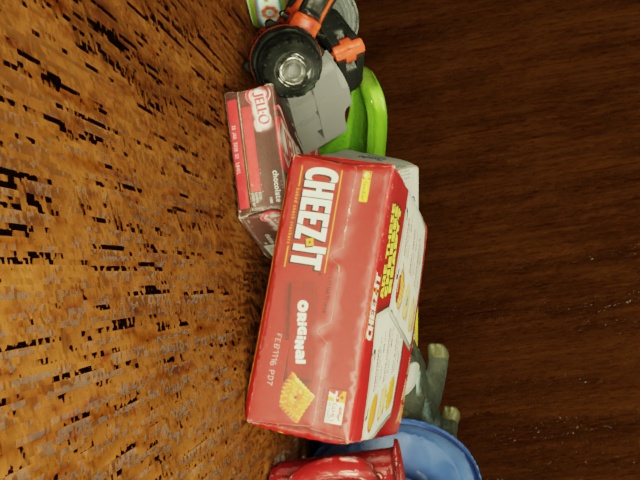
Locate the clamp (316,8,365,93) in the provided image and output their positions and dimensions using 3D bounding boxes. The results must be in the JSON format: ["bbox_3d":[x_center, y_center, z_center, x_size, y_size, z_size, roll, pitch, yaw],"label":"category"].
[{"bbox_3d":[0.009,-0.165,0.983,0.120,0.039,0.171,64,-4,-22],"label":"clamp"}]

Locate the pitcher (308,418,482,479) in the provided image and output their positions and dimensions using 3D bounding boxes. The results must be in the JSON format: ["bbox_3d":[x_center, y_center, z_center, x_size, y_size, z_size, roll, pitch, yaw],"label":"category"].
[{"bbox_3d":[0.057,0.260,0.846,0.149,0.145,0.243,-73,161,-48],"label":"pitcher"}]

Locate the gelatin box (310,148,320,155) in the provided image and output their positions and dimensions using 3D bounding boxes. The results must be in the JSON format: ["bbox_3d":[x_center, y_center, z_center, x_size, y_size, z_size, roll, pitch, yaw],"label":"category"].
[{"bbox_3d":[-0.015,-0.073,1.016,0.073,0.030,0.089,75,8,-50],"label":"gelatin box"}]

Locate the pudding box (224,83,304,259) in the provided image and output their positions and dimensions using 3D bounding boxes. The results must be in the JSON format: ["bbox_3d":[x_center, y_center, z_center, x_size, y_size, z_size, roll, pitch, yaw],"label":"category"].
[{"bbox_3d":[-0.032,-0.042,0.730,0.113,0.039,0.090,67,16,-72],"label":"pudding box"}]

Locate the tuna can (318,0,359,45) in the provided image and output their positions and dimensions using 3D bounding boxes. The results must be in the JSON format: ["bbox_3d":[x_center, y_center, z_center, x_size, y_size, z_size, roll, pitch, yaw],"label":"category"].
[{"bbox_3d":[-0.004,-0.220,1.066,0.033,0.086,0.086,-87,167,-75],"label":"tuna can"}]

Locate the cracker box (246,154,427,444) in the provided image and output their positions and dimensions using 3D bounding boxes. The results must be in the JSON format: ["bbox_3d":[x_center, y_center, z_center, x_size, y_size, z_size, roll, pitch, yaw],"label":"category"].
[{"bbox_3d":[0.019,0.046,0.711,0.213,0.072,0.164,37,62,-75],"label":"cracker box"}]

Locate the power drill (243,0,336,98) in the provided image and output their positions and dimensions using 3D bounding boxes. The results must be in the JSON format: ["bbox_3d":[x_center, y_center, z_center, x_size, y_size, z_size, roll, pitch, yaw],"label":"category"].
[{"bbox_3d":[0.006,-0.191,0.772,0.188,0.057,0.184,-59,-166,9],"label":"power drill"}]

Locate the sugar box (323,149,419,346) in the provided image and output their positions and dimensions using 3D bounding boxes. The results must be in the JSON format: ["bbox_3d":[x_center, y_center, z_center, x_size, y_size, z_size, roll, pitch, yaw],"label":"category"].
[{"bbox_3d":[0.046,0.010,0.982,0.048,0.093,0.176,-14,112,-41],"label":"sugar box"}]

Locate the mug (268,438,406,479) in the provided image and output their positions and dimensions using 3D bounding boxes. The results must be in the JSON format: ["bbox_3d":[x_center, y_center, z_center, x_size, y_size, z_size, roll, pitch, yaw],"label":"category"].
[{"bbox_3d":[0.012,0.167,0.650,0.117,0.081,0.093,76,8,-51],"label":"mug"}]
